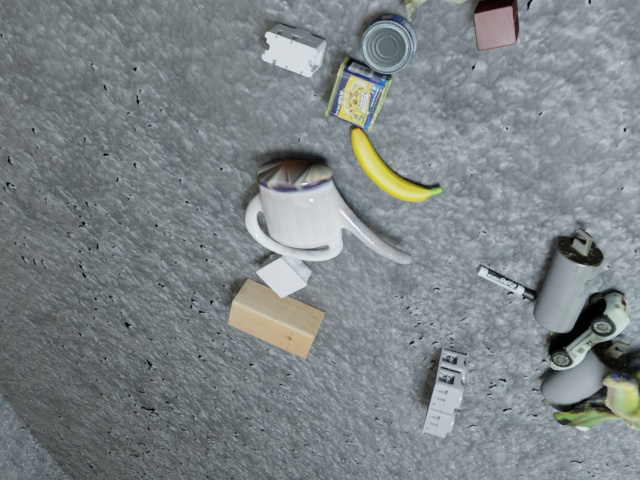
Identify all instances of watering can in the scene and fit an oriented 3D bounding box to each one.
[{"bbox_3d":[0.003,-0.050,0.998,0.348,0.106,0.219,5,126,21],"label":"watering can"}]

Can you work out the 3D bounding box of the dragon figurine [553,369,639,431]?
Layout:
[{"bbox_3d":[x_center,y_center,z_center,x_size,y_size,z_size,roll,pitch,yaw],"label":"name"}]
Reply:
[{"bbox_3d":[0.558,0.316,0.968,0.408,0.125,0.238,18,136,-28],"label":"dragon figurine"}]
